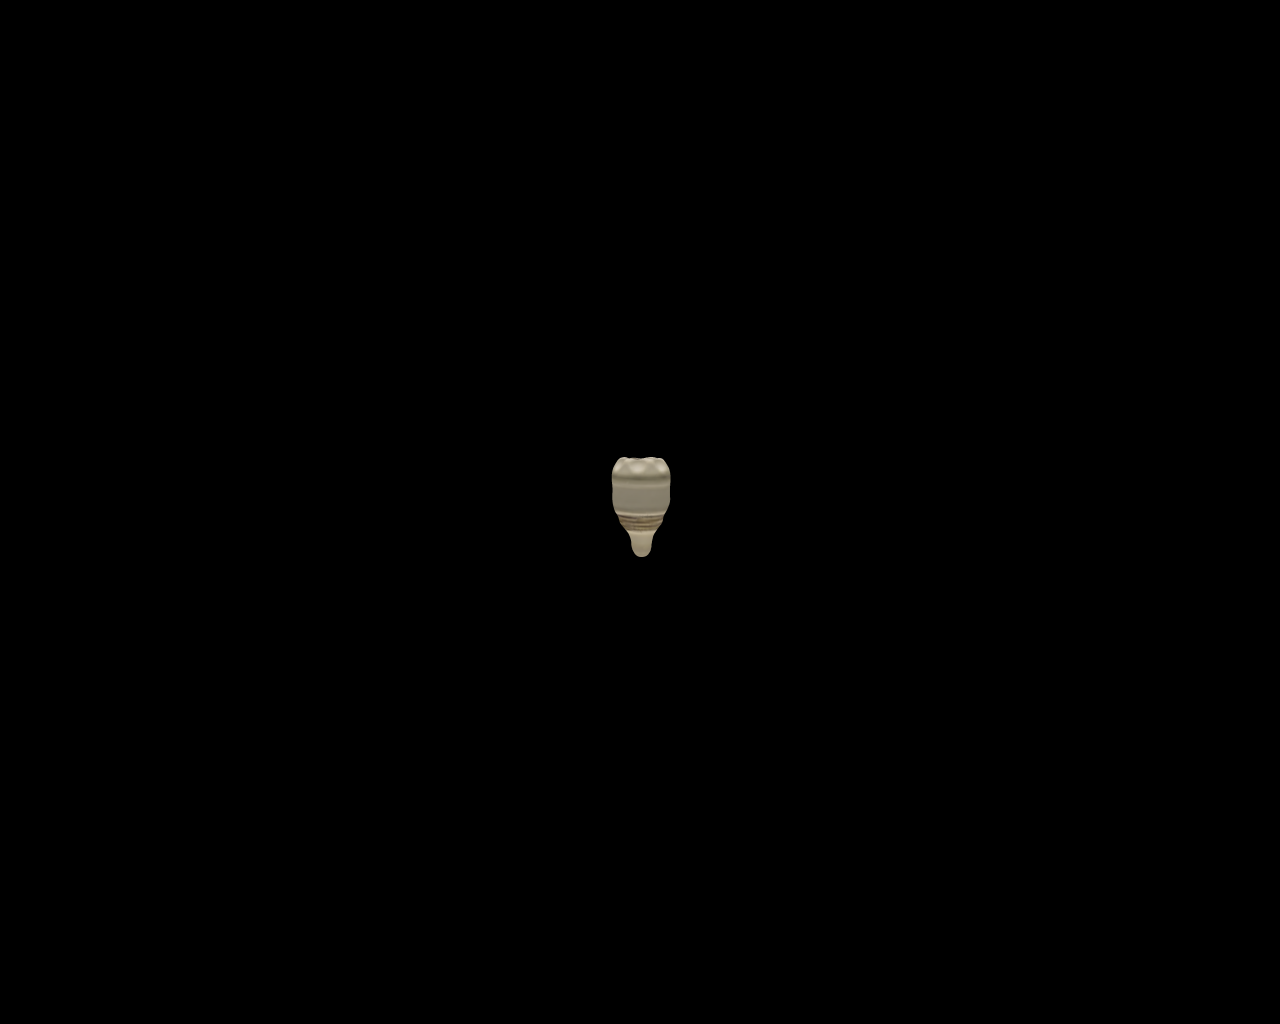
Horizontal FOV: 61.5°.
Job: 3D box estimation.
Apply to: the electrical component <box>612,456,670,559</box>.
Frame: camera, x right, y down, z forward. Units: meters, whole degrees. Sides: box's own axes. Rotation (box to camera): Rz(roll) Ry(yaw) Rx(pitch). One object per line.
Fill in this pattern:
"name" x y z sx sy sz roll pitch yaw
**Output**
"electrical component" 0.001 -0.003 0.650 0.035 0.061 0.035 0 8 0
